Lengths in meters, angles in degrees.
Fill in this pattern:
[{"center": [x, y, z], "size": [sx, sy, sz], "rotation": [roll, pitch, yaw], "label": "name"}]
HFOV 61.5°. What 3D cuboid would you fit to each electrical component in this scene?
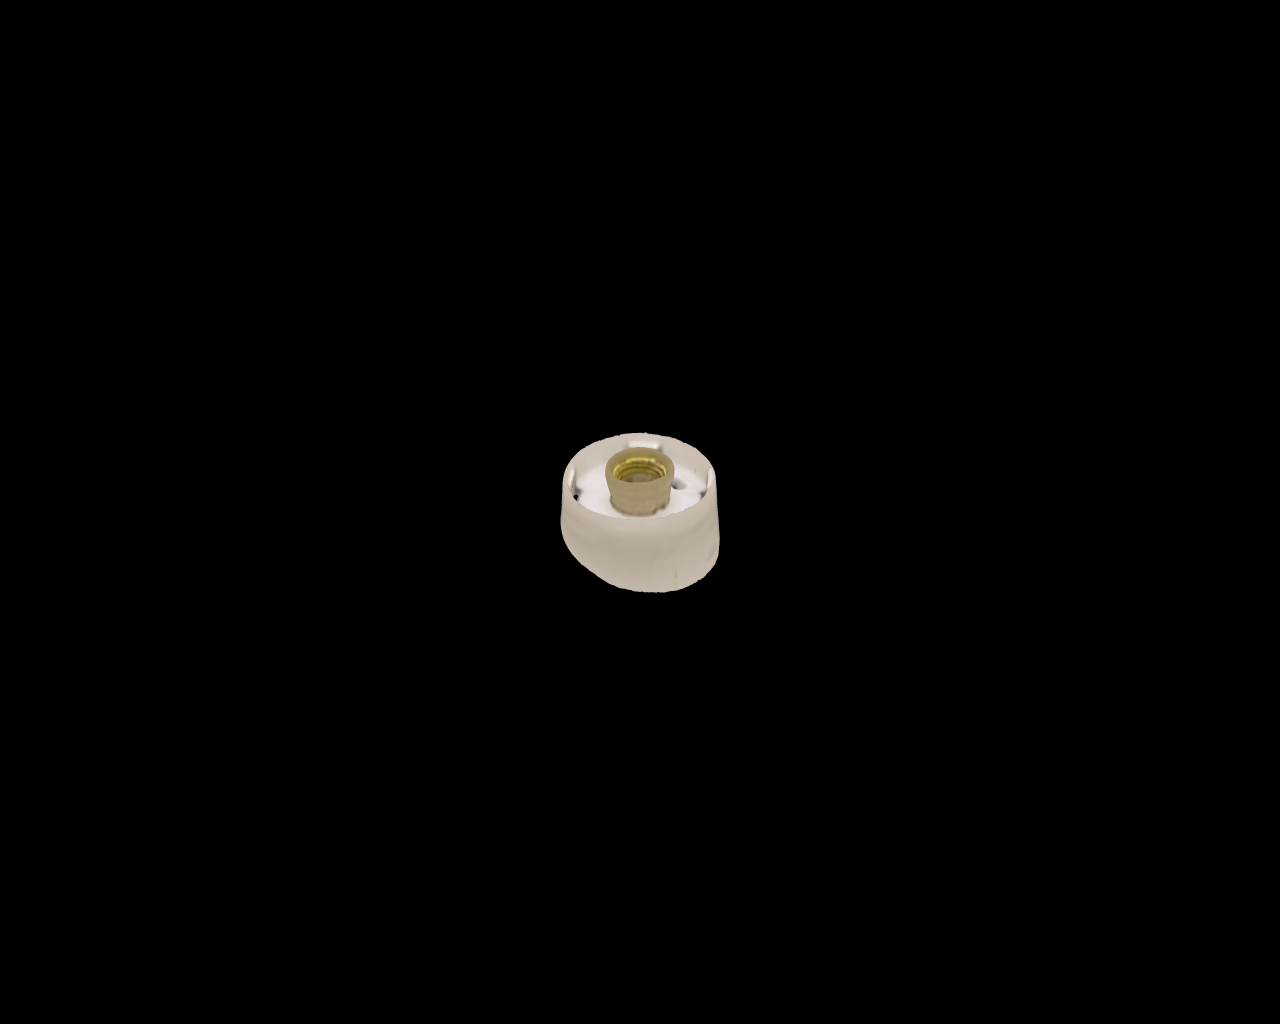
[{"center": [0.001, -0.003, 0.650], "size": [0.099, 0.064, 0.099], "rotation": [0, 37, 0], "label": "electrical component"}]
